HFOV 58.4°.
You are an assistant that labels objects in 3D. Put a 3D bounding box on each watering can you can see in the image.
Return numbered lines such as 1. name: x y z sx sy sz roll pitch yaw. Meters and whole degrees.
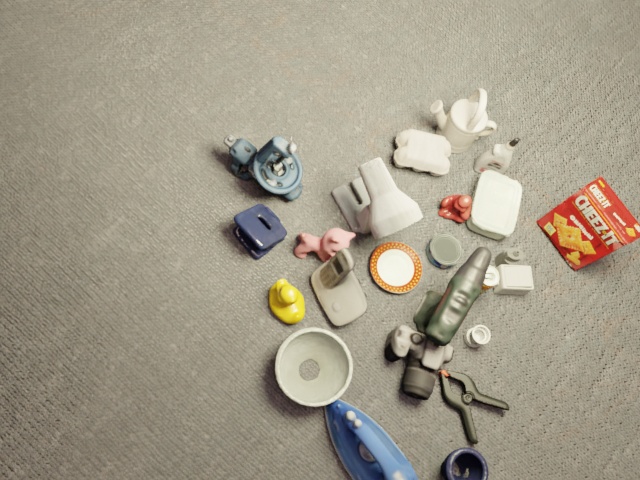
1. watering can: 0.366 -0.308 1.455 0.173 0.194 0.101 -8 72 -13

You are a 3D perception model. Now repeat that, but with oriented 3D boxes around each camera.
1. camera: 0.215 0.274 1.268 0.143 0.100 0.137 21 68 -2

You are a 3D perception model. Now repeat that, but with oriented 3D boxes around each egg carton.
1. egg carton: 0.263 -0.224 1.473 0.150 0.069 0.107 11 69 -6

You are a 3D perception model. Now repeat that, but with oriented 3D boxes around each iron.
1. iron: 0.099 0.422 1.171 0.119 0.141 0.258 -35 80 -20

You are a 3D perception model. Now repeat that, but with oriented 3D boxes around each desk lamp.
1. desk lamp: 0.128 -0.085 1.321 0.118 0.213 0.203 -26 77 -18

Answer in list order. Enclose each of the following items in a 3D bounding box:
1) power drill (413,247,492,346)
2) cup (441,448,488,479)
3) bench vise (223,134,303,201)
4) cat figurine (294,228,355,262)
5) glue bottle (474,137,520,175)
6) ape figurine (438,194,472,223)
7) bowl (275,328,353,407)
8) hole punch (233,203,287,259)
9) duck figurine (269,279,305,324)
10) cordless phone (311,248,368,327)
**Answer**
1. power drill: 0.288 0.135 1.273 0.075 0.208 0.230 30 68 2
2. cup: 0.302 0.497 1.207 0.092 0.095 0.117 -28 77 -18
3. bench vise: -0.129 -0.180 1.305 0.207 0.219 0.121 14 68 -5
4. cat figurine: 0.012 0.005 1.319 0.128 0.117 0.067 10 69 -6
5. glue bottle: 0.457 -0.214 1.449 0.078 0.173 0.037 15 68 -4
6. ape figurine: 0.347 -0.086 1.426 0.076 0.092 0.078 -29 78 -18
7. bowl: -0.017 0.278 1.238 0.167 0.074 0.167 3 70 -9
8. hole punch: -0.138 -0.029 1.318 0.101 0.091 0.108 -40 81 -20
9. duck figurine: -0.070 0.133 1.275 0.078 0.086 0.104 -25 76 -17
10. cordless phone: 0.054 0.100 1.256 0.094 0.185 0.147 -25 76 -17
